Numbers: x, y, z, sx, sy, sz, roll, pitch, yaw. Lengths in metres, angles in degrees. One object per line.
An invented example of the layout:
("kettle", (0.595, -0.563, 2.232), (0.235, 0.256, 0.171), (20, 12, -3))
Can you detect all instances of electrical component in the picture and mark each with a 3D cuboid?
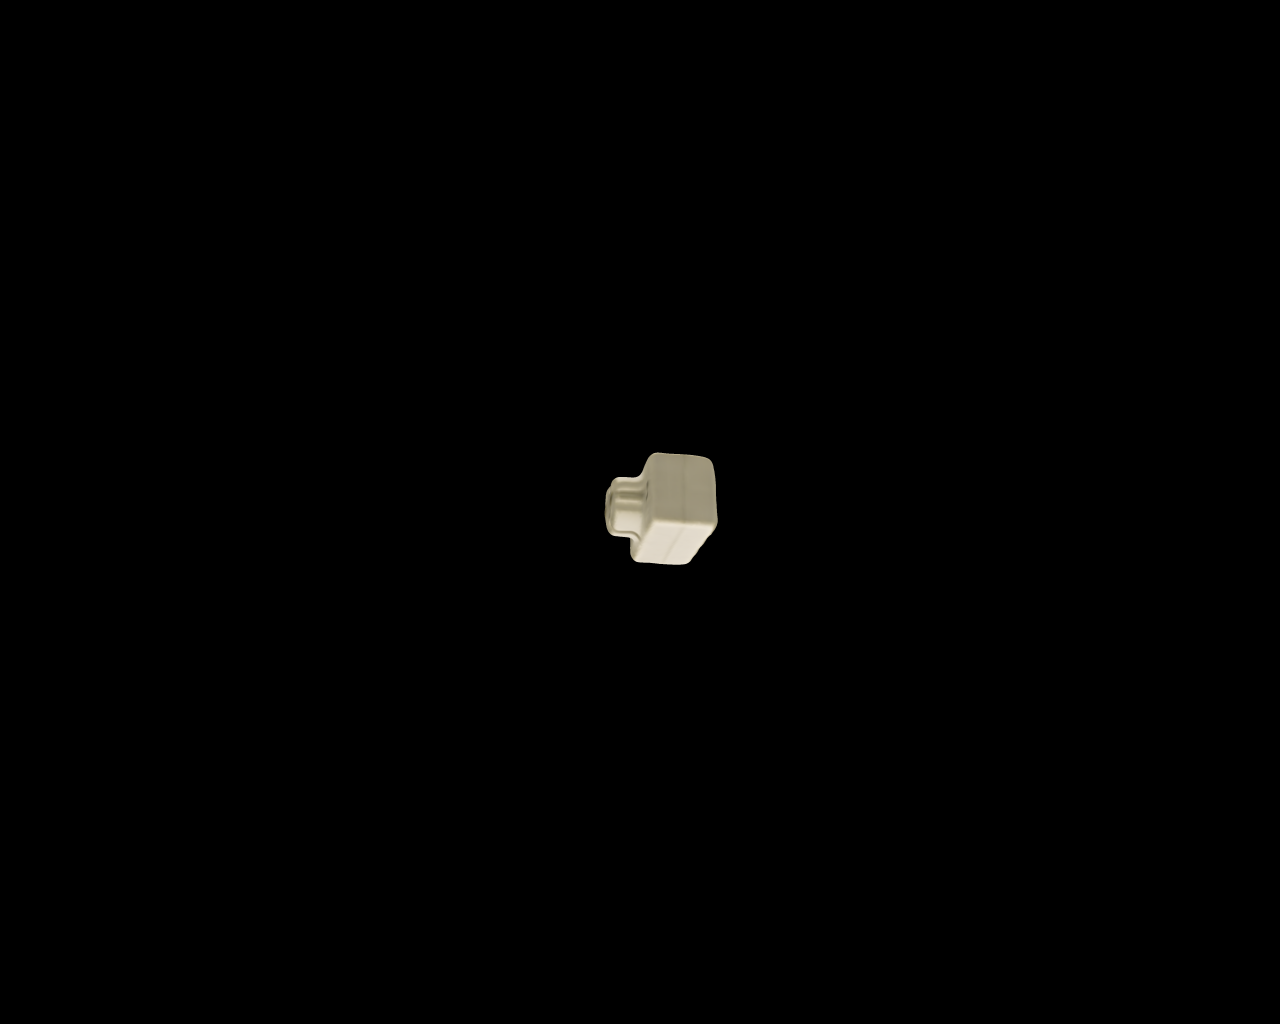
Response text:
("electrical component", (0.001, -0.003, 0.650), (0.077, 0.047, 0.065), (5, -24, -10))
